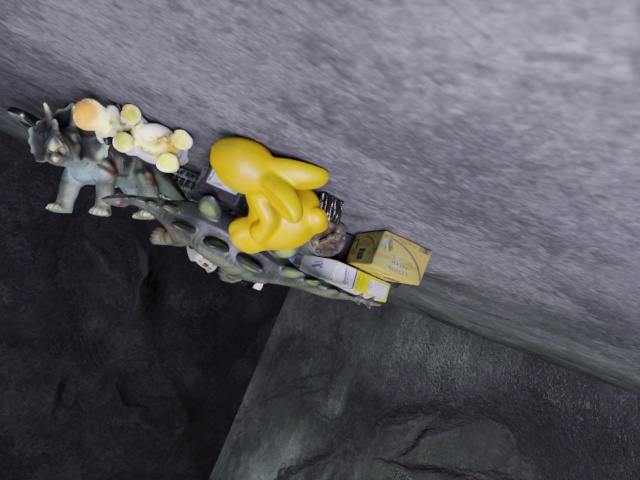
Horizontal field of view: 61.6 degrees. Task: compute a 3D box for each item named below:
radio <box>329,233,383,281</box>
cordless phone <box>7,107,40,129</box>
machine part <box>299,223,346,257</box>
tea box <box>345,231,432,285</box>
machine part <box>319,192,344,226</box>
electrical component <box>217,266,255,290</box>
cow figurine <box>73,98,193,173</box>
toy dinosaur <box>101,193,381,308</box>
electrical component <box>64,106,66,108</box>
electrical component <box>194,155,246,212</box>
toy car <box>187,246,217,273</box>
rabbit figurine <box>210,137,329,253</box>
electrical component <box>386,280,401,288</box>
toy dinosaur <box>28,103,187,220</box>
[{"bbox_3d":[0.065,0.040,1.226,0.131,0.073,0.230,24,174,-12],"label":"radio"},{"bbox_3d":[-0.572,-0.231,1.173,0.147,0.088,0.184,21,170,18],"label":"cordless phone"},{"bbox_3d":[-0.002,-0.003,1.085,0.079,0.079,0.243,24,174,-9],"label":"machine part"},{"bbox_3d":[0.120,0.032,0.985,0.098,0.068,0.169,24,173,-9],"label":"tea box"},{"bbox_3d":[-0.023,-0.060,0.853,0.139,0.039,0.084,19,168,45],"label":"machine part"},{"bbox_3d":[-0.195,0.054,1.273,0.115,0.058,0.134,51,-172,32],"label":"electrical component"},{"bbox_3d":[-0.276,-0.158,0.803,0.167,0.068,0.098,25,179,-12],"label":"cow figurine"},{"bbox_3d":[-0.126,0.019,0.890,0.471,0.105,0.198,22,169,-16],"label":"toy dinosaur"},{"bbox_3d":[-0.447,-0.227,1.008,0.094,0.021,0.063,14,168,44],"label":"electrical component"},{"bbox_3d":[-0.128,-0.086,0.845,0.119,0.075,0.047,20,173,3],"label":"electrical component"},{"bbox_3d":[-0.264,-0.010,1.204,0.073,0.056,0.202,44,-164,-39],"label":"toy car"},{"bbox_3d":[-0.072,-0.061,0.699,0.163,0.122,0.173,13,151,43],"label":"rabbit figurine"},{"bbox_3d":[0.181,0.072,1.142,0.045,0.078,0.102,46,177,22],"label":"electrical component"},{"bbox_3d":[-0.370,-0.135,0.995,0.131,0.192,0.404,7,-177,24],"label":"toy dinosaur"}]
